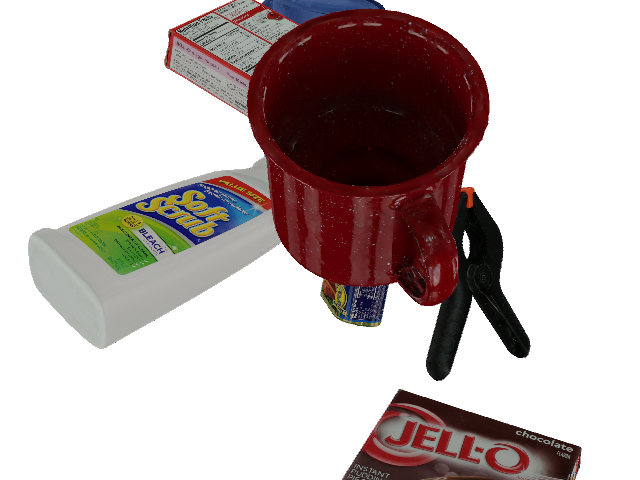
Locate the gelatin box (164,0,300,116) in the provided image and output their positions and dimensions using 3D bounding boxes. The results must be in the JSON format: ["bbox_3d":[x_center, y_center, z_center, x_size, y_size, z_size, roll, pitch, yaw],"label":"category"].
[{"bbox_3d":[-0.038,-0.109,0.651,0.089,0.030,0.073,32,44,19],"label":"gelatin box"}]

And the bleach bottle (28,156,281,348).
[{"bbox_3d":[-0.099,-0.012,0.853,0.250,0.068,0.103,-30,56,-34],"label":"bleach bottle"}]

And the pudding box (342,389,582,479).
[{"bbox_3d":[0.077,0.134,0.585,0.114,0.039,0.089,17,34,18],"label":"pudding box"}]

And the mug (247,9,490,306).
[{"bbox_3d":[0.024,-0.024,0.435,0.093,0.117,0.081,-24,-30,-13],"label":"mug"}]

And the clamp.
[{"bbox_3d":[0.128,0.041,0.956,0.120,0.171,0.039,-20,7,-41],"label":"clamp"}]

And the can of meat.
[{"bbox_3d":[0.039,0.036,1.153,0.057,0.084,0.102,5,18,-16],"label":"can of meat"}]

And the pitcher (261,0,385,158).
[{"bbox_3d":[0.006,-0.173,1.285,0.144,0.243,0.149,-6,28,-27],"label":"pitcher"}]
